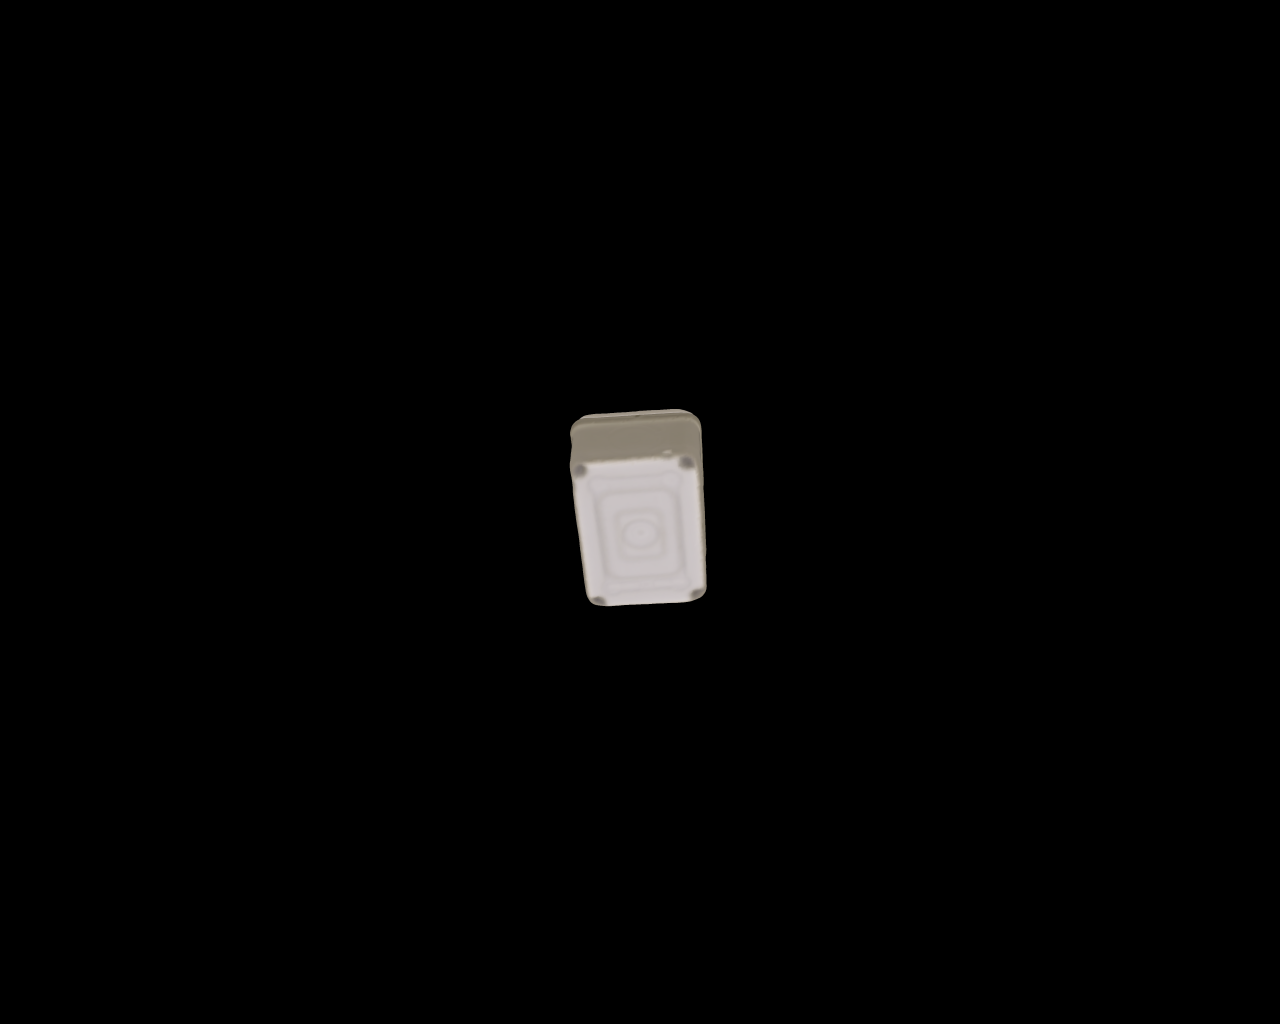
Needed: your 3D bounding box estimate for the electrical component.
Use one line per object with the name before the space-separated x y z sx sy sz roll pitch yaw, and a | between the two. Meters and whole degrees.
electrical component | 0.001 -0.003 0.650 0.078 0.113 0.057 -3 36 2
